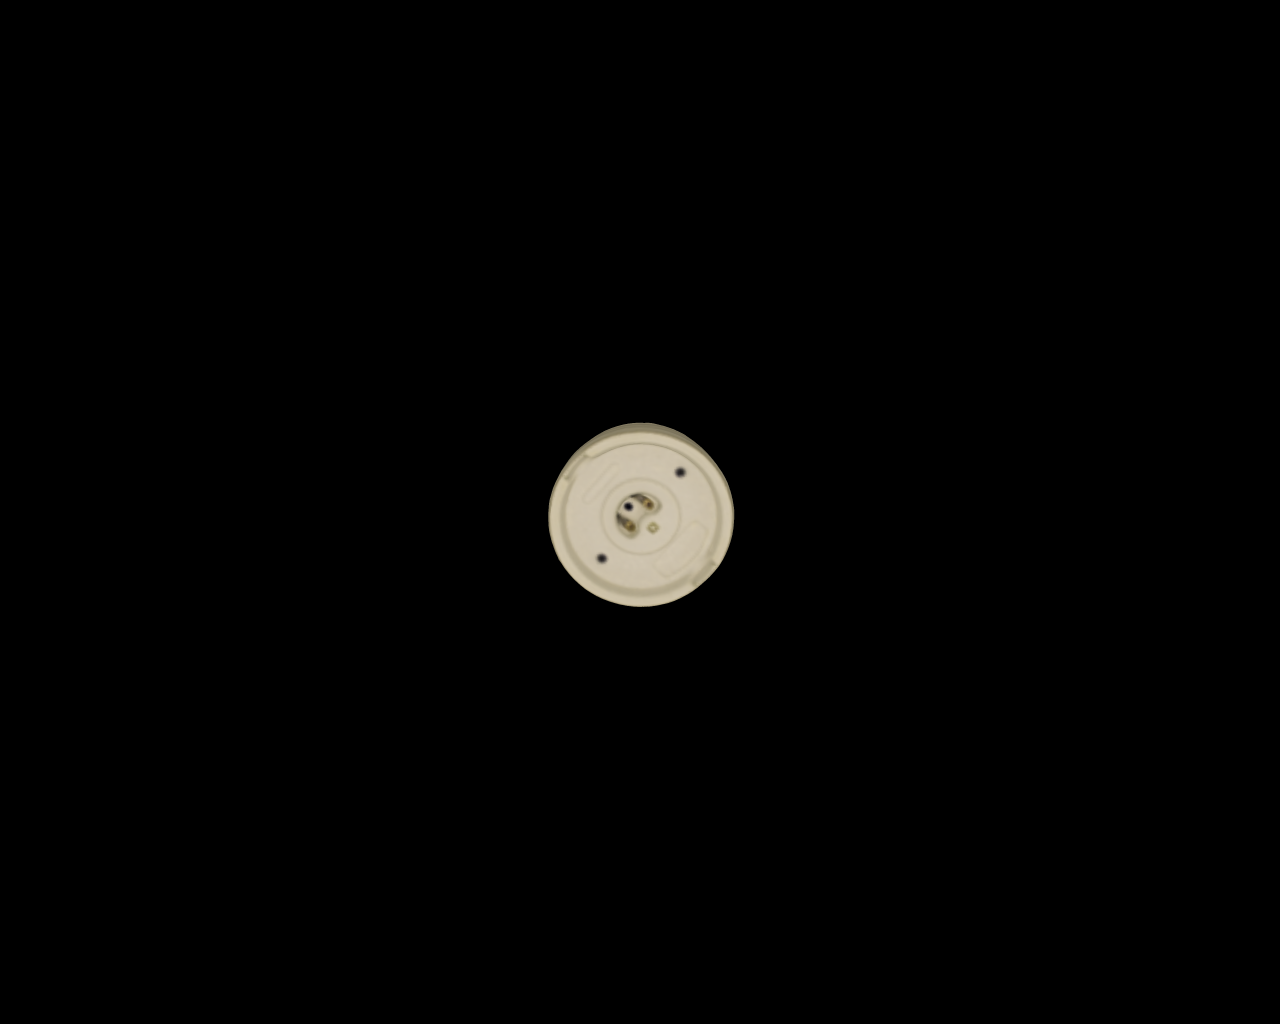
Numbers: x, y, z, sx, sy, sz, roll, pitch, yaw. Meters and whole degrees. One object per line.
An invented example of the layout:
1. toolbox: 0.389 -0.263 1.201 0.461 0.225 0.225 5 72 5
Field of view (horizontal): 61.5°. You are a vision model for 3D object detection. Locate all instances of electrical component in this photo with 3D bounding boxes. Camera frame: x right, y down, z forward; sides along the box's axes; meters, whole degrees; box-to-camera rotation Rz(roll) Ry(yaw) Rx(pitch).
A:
1. electrical component: 0.001 -0.003 0.650 0.108 0.108 0.060 0 16 0
